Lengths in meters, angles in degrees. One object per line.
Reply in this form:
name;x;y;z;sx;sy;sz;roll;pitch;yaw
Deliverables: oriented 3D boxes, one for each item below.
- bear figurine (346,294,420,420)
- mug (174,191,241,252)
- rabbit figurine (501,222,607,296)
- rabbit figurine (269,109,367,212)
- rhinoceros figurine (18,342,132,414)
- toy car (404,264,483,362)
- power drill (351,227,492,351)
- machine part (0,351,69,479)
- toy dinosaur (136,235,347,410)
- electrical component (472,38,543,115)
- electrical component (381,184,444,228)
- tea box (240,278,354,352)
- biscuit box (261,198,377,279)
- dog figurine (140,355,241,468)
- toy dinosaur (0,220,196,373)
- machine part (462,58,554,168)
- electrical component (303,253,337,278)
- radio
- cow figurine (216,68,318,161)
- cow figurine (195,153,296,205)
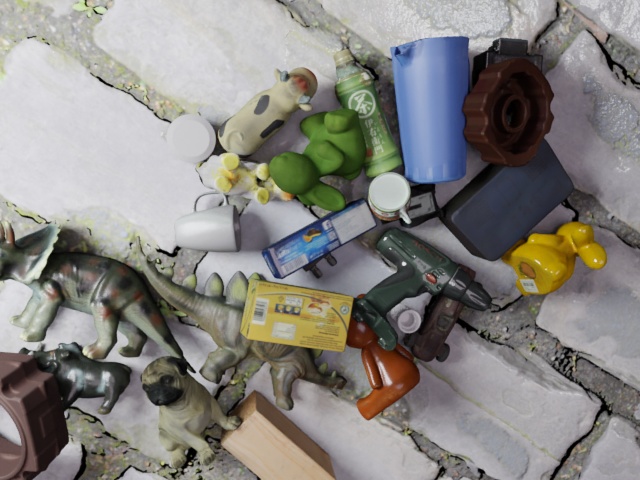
bear figurine;0.089;0.210;0.998;0.196;0.120;0.132;49;132;13
mug;-0.196;-0.028;0.928;0.107;0.081;0.109;-7;95;-2
rabbit figurine;0.454;0.015;1.015;0.173;0.162;0.122;-30;89;-22
rabbit figurine;-0.013;-0.127;0.917;0.170;0.121;0.158;-34;123;-28
rhinoceros figurine;-0.427;0.233;0.926;0.190;0.073;0.112;15;96;-11
toy car;0.240;0.143;1.034;0.089;0.053;0.202;29;93;-9
power drill;0.167;0.097;0.949;0.232;0.086;0.207;43;70;11
machine part;-0.525;0.288;0.870;0.202;0.087;0.200;1;107;15
toy dinosaur;-0.134;0.157;0.953;0.471;0.105;0.198;29;85;-21
electrical component;0.342;-0.298;0.988;0.115;0.058;0.134;-1;98;-11
electrical component;0.163;-0.059;0.995;0.119;0.048;0.074;-21;99;-6
tea box;-0.038;0.125;0.896;0.169;0.068;0.098;13;86;-19
biscuit box;-0.002;-0.003;0.946;0.203;0.063;0.059;-28;96;-16
dog figurine;-0.252;0.276;0.916;0.172;0.121;0.190;-21;111;31
toy dinosaur;-0.380;0.088;0.898;0.405;0.131;0.192;19;89;-19
machine part;0.322;-0.215;0.917;0.179;0.056;0.179;-8;106;-28
electrical component;-0.016;0.023;0.991;0.063;0.021;0.094;-41;101;-2
radio;0.352;-0.075;1.013;0.229;0.073;0.131;-42;103;0
cow figurine;-0.086;-0.215;0.895;0.195;0.127;0.085;-41;105;0
cow figurine;-0.125;-0.099;0.923;0.167;0.098;0.068;13;88;-41
